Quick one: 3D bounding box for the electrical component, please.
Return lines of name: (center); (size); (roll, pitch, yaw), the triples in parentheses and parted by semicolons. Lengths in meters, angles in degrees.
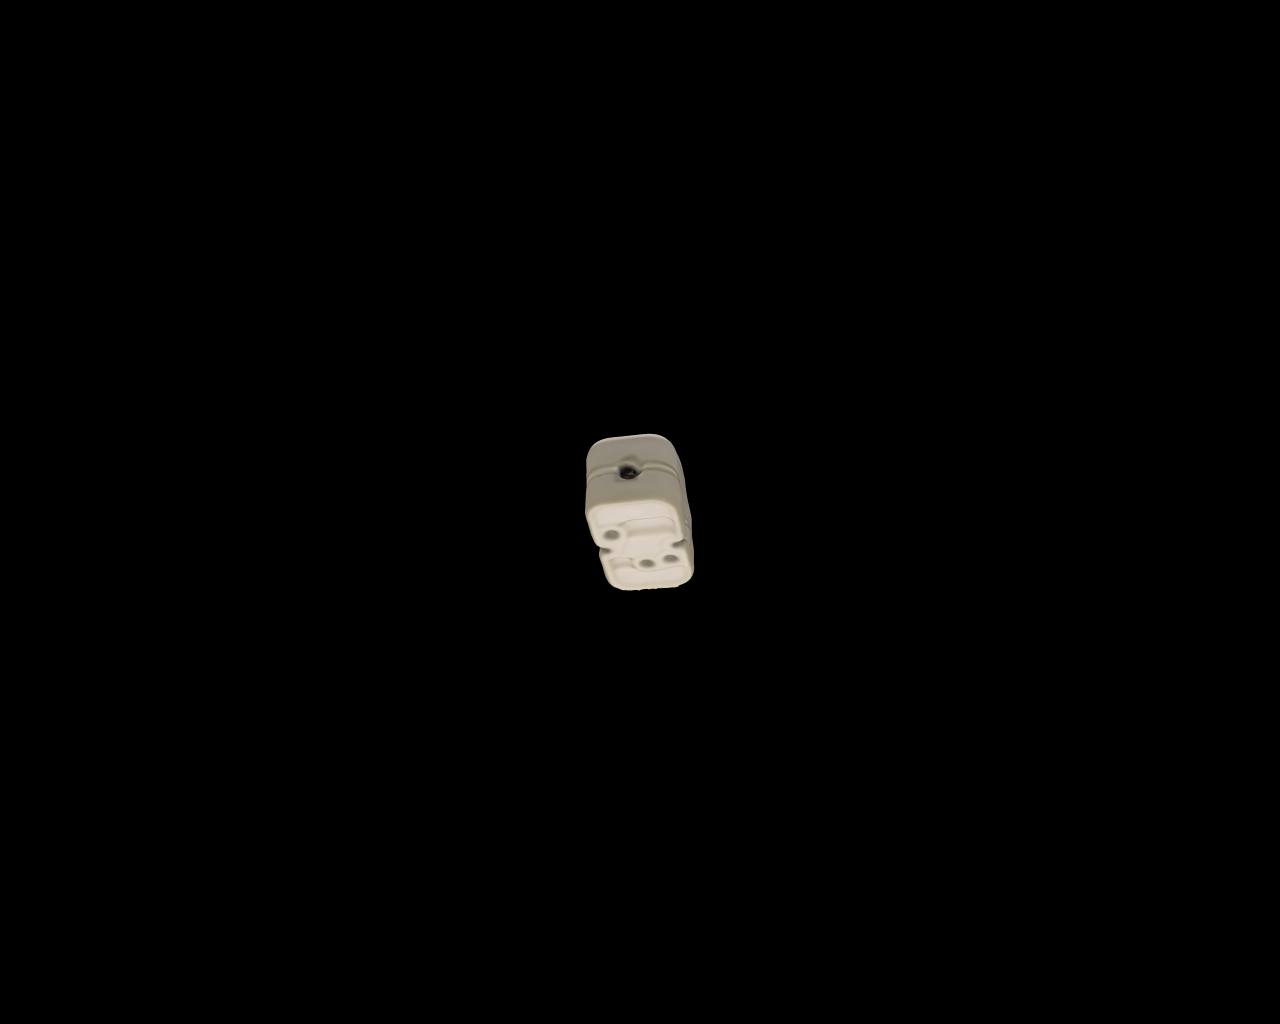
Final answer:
electrical component: (0.001, -0.003, 0.650); (0.054, 0.059, 0.095); (-6, -36, 8)
